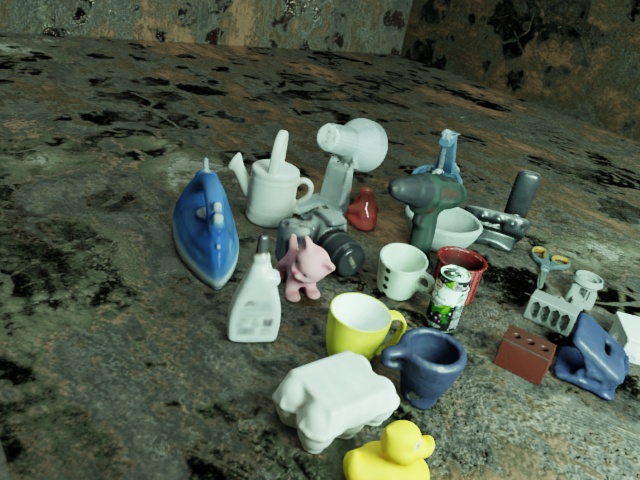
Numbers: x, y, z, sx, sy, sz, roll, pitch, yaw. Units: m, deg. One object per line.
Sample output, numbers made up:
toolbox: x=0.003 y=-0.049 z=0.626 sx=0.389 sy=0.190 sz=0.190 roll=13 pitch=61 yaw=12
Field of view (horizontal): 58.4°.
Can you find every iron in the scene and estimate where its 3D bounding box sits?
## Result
iron: x=-0.194 y=-0.040 z=1.022 sx=0.119 sy=0.141 sz=0.257 roll=0 pitch=29 yaw=-21

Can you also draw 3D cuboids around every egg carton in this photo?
egg carton: x=0.020 y=0.201 z=0.723 sx=0.151 sy=0.069 sz=0.107 roll=-12 pitch=35 yaw=-37

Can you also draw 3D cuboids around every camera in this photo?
camera: x=0.010 y=0.004 z=1.061 sx=0.144 sy=0.101 sz=0.136 roll=-9 pitch=33 yaw=-34

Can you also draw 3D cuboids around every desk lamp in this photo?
desk lamp: x=0.045 y=-0.161 z=1.266 sx=0.117 sy=0.213 sz=0.204 roll=28 pitch=31 yaw=29

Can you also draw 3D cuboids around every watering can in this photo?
watering can: x=-0.101 y=-0.132 z=1.175 sx=0.173 sy=0.194 sz=0.100 roll=3 pitch=28 yaw=-16

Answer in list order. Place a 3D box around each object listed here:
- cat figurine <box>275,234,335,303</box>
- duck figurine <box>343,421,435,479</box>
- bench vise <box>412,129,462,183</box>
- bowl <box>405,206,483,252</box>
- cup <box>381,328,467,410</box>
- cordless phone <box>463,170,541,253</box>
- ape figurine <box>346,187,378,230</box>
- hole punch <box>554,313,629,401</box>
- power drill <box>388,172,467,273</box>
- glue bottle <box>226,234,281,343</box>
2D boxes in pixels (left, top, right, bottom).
cat figurine: x=-0.026 y=0.038 z=0.963 sx=0.067 sy=0.118 sz=0.127 roll=-3 pitch=31 yaw=-26
duck figurine: x=0.081 y=0.242 z=0.648 sx=0.105 sy=0.086 sz=0.077 roll=5 pitch=28 yaw=-12
bench vise: x=0.285 y=-0.172 z=1.373 sx=0.121 sy=0.220 sz=0.207 roll=15 pitch=27 yaw=7
bowl: x=0.256 y=-0.019 z=1.228 sx=0.167 sy=0.075 sz=0.167 roll=9 pitch=27 yaw=-4
cup: x=0.131 y=0.181 z=0.775 sx=0.118 sy=0.095 sz=0.091 roll=2 pitch=29 yaw=-17
cordless phone: x=0.403 y=-0.080 z=1.281 sx=0.147 sy=0.185 sz=0.094 roll=14 pitch=27 yaw=6
ape figurine: x=0.097 y=-0.073 z=1.252 sx=0.078 sy=0.092 sz=0.076 roll=1 pitch=29 yaw=-18
hole punch: x=0.435 y=0.179 z=0.900 sx=0.101 sy=0.091 sz=0.109 roll=22 pitch=29 yaw=20
power drill: x=0.187 y=-0.033 z=1.081 sx=0.075 sy=0.208 sz=0.230 roll=31 pitch=33 yaw=34
glue bottle: x=-0.089 y=0.069 z=0.819 sx=0.078 sy=0.173 sz=0.037 roll=3 pitch=28 yaw=-15
